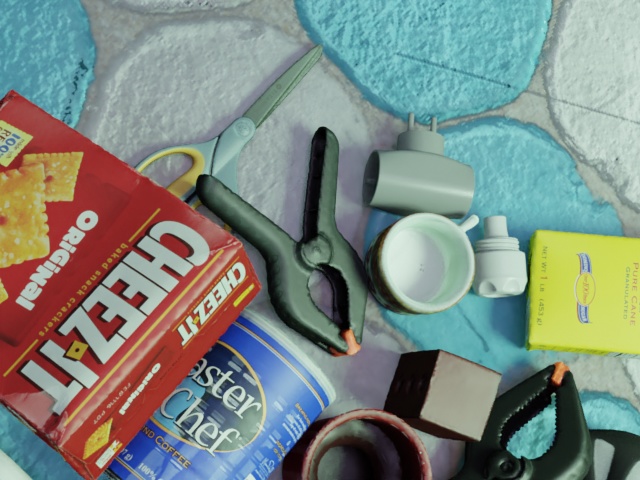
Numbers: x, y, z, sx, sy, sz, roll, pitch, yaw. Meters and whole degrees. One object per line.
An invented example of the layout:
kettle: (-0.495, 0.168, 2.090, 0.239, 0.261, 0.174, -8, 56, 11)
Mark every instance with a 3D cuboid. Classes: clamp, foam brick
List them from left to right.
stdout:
clamp: (-0.005, 0.001, 0.794, 0.120, 0.039, 0.171, -33, 100, -21)
foam brick: (0.088, 0.114, 0.782, 0.051, 0.078, 0.053, 24, 75, -12)
clamp: (0.129, 0.177, 0.782, 0.165, 0.036, 0.209, 8, 52, 29)

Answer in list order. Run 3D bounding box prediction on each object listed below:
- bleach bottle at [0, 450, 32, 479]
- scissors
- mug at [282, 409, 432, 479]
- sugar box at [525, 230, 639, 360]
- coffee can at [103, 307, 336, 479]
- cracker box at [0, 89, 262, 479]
bleach bottle: (-0.213, 0.206, 0.692, 0.102, 0.068, 0.251, -42, 92, -19)
scissors: (-0.055, -0.062, 0.804, 0.201, 0.016, 0.096, -33, 92, -18)
mug: (0.018, 0.177, 0.750, 0.093, 0.082, 0.117, 17, 77, -13)
sugar box: (0.251, 0.046, 0.829, 0.176, 0.048, 0.093, 4, 79, 7)
coffee can: (-0.072, 0.126, 0.722, 0.103, 0.103, 0.140, 43, 72, -5)
cracker box: (-0.172, 0.021, 0.680, 0.214, 0.072, 0.164, 32, 71, 24)
